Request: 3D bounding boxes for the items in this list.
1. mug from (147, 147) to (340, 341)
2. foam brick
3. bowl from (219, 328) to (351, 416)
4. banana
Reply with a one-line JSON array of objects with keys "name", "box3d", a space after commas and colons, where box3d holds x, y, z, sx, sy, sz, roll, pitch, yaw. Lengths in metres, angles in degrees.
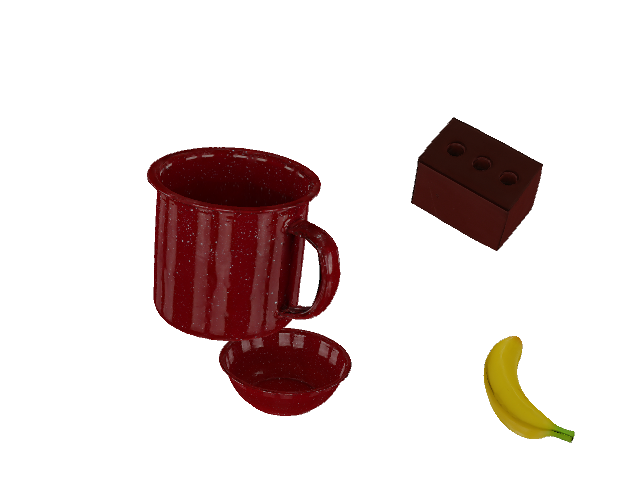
[{"name": "mug", "box3d": [-0.040, 0.006, 0.581, 0.117, 0.081, 0.093, 19, 27, 27]}, {"name": "foam brick", "box3d": [0.113, -0.041, 0.777, 0.078, 0.053, 0.051, 30, -32, 18]}, {"name": "bowl", "box3d": [-0.044, 0.168, 1.308, 0.162, 0.055, 0.162, 3, 23, -1]}, {"name": "banana", "box3d": [0.214, 0.163, 1.179, 0.069, 0.037, 0.198, 11, 26, -14]}]
